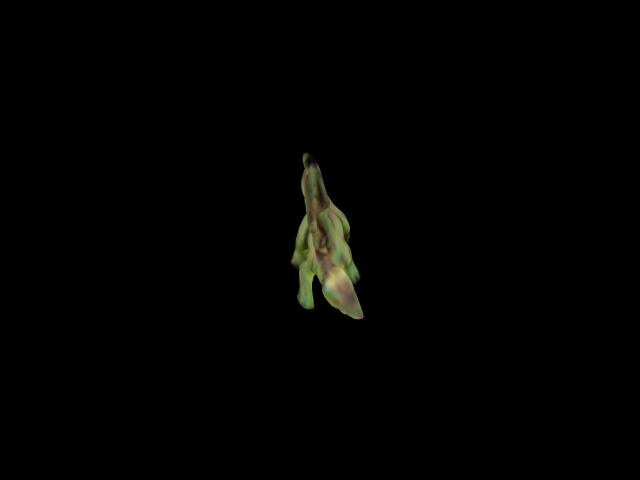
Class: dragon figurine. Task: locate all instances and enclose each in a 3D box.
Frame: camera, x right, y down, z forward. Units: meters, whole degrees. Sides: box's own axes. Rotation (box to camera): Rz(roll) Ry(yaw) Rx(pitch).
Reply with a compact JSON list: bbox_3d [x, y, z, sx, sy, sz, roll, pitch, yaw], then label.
[{"bbox_3d":[0.003,-0.043,0.850,0.122,0.420,0.237,-9,-34,-6],"label":"dragon figurine"}]
